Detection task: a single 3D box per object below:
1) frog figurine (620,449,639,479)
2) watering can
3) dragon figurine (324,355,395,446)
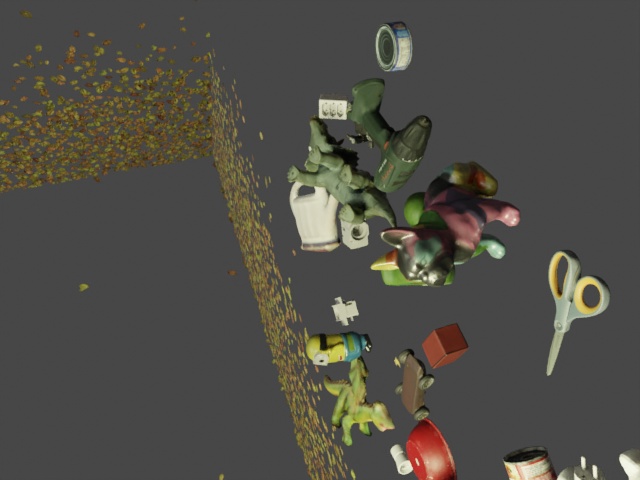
[{"bbox_3d":[0.366,0.295,0.521,0.162,0.123,0.134,50,170,33],"label":"frog figurine"},{"bbox_3d":[0.004,-0.073,1.453,0.347,0.105,0.223,2,106,62],"label":"watering can"},{"bbox_3d":[0.103,0.453,1.568,0.416,0.122,0.239,44,126,58],"label":"dragon figurine"}]
